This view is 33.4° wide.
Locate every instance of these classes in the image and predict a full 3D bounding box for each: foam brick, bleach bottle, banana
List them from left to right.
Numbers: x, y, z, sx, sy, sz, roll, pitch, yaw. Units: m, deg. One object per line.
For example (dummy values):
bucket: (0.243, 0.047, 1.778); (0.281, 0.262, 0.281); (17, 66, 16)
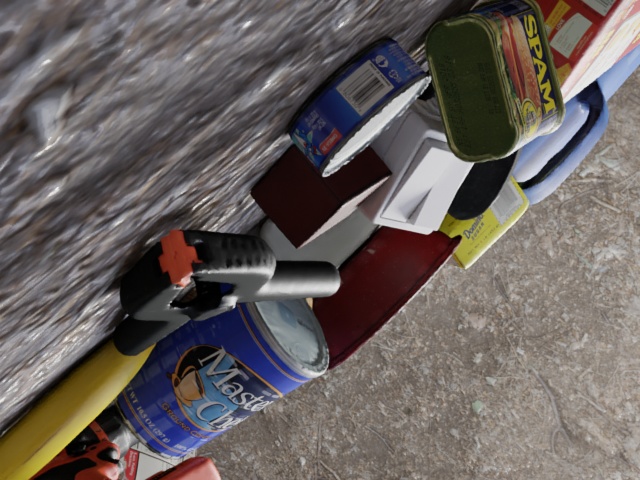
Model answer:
banana: (-0.196, 0.131, 0.784); (0.198, 0.037, 0.069); (-42, -167, 14)
bleach bottle: (-0.006, 0.001, 0.979); (0.102, 0.068, 0.251); (-41, 178, -8)
foam brick: (0.001, -0.038, 0.717); (0.053, 0.051, 0.078); (-43, 175, 34)

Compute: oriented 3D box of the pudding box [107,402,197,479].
pudding box: (-0.176, 0.212, 1.036); (0.039, 0.113, 0.090); (-47, -152, 34)

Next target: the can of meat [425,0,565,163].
can of meat: (0.117, -0.109, 0.721); (0.058, 0.102, 0.083); (-9, -167, 35)

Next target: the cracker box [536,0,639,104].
cracker box: (0.235, -0.206, 0.861); (0.213, 0.072, 0.164); (-37, 163, -43)

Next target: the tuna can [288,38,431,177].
tuna can: (0.022, -0.078, 0.626); (0.086, 0.034, 0.086); (-41, 176, -4)

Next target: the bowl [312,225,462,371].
bowl: (0.044, 0.035, 0.902); (0.162, 0.055, 0.162); (-45, 180, 0)

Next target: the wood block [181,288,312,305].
wood block: (-0.077, 0.085, 0.993); (0.091, 0.090, 0.205); (-44, 175, 18)

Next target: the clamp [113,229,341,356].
clamp: (-0.061, 0.028, 0.669); (0.164, 0.036, 0.210); (-17, 167, -7)

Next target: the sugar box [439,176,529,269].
sugar box: (0.113, -0.029, 1.038); (0.093, 0.048, 0.176); (-43, -155, -15)

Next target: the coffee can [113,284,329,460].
coffee can: (-0.079, 0.093, 0.828); (0.140, 0.103, 0.102); (-33, 178, 18)

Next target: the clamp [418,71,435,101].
clamp: (0.058, -0.086, 0.838); (0.171, 0.039, 0.120); (-40, 171, 2)

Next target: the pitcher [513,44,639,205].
pitcher: (0.224, -0.141, 1.103); (0.242, 0.149, 0.145); (-44, 173, -6)

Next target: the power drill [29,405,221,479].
power drill: (-0.168, 0.197, 0.904); (0.184, 0.057, 0.188); (-30, -155, -37)
